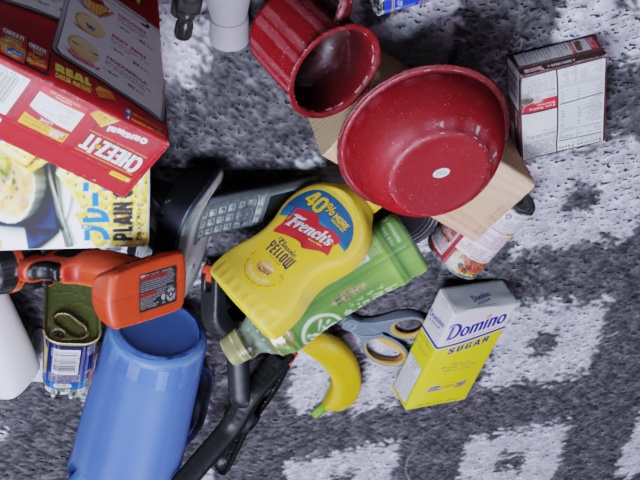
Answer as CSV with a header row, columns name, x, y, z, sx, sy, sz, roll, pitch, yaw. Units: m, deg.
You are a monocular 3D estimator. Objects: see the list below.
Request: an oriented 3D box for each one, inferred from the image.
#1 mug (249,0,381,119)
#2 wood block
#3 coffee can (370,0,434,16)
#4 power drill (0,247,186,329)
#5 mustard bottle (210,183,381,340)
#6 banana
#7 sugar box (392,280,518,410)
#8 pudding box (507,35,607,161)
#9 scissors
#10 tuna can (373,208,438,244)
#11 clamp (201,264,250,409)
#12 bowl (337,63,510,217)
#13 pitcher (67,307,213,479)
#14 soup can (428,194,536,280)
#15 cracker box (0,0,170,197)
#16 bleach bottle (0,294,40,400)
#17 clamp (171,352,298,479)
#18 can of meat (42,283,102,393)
name,x,y,z,sx,sy,sz,roll,pitch,yaw
mug,-0.005,-0.174,0.912,0.093,0.082,0.117,-12,136,-35
wood block,0.097,-0.093,1.023,0.205,0.091,0.090,27,120,-33
coffee can,0.103,-0.250,0.867,0.140,0.103,0.103,-15,135,0
power drill,-0.231,0.031,0.968,0.184,0.188,0.057,-20,117,-53
mustard bottle,-0.007,0.001,1.036,0.191,0.096,0.058,-42,153,-7
banana,0.014,0.157,1.265,0.069,0.037,0.198,-25,142,-11
sugar box,0.159,0.126,1.269,0.093,0.048,0.176,-6,138,-28
pudding box,0.234,-0.138,1.053,0.090,0.039,0.113,-14,136,-1
scissors,0.053,0.088,1.237,0.096,0.016,0.201,-35,132,16
tuna can,0.080,-0.031,1.117,0.086,0.034,0.086,-7,134,-8
clamp,-0.089,0.100,1.160,0.039,0.120,0.171,2,143,38
bowl,0.098,-0.073,0.940,0.162,0.055,0.162,-8,133,-9
pitcher,-0.194,0.182,1.198,0.145,0.149,0.243,15,126,-6
soup can,0.171,-0.017,1.131,0.068,0.068,0.102,20,124,-29
cracker box,-0.203,-0.151,0.806,0.164,0.214,0.072,26,124,-33
bleach bottle,-0.359,0.046,1.052,0.103,0.068,0.251,9,131,23
clamp,-0.097,0.211,1.243,0.036,0.164,0.210,36,104,11
can of meat,-0.259,0.095,1.105,0.057,0.102,0.084,3,134,-16
